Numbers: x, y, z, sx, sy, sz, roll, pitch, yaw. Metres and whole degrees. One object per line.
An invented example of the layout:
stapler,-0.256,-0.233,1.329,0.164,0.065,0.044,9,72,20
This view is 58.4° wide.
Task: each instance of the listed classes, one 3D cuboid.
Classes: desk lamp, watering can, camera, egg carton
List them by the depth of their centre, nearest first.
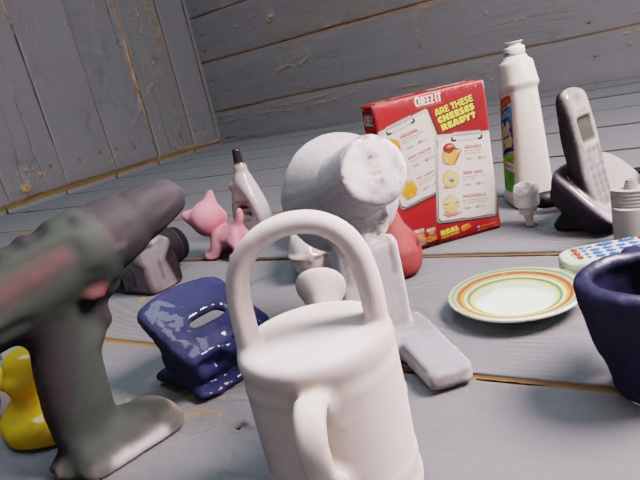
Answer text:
watering can,-0.002,0.073,0.366,0.101,0.194,0.172,-17,16,-15
desk lamp,0.044,0.006,0.527,0.118,0.214,0.203,-16,16,-10
egg carton,0.008,0.003,0.833,0.107,0.069,0.150,-12,16,1
camera,-0.279,0.018,0.948,0.142,0.101,0.137,1,21,40

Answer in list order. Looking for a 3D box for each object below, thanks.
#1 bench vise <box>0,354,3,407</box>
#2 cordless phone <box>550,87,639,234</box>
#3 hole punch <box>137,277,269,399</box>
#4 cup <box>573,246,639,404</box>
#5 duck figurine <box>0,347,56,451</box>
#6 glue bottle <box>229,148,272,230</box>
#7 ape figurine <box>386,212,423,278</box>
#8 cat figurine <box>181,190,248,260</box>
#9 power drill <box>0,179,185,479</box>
bench vise,-0.417,0.081,0.616,0.206,0.220,0.122,2,22,42
cordless phone,0.361,-0.112,0.744,0.148,0.185,0.093,-26,20,-38
hole punch,-0.111,0.092,0.577,0.100,0.091,0.109,3,22,44
cup,0.233,0.060,0.410,0.091,0.095,0.118,-6,17,21
duck figurine,-0.262,0.140,0.536,0.104,0.086,0.078,-6,17,22
glue bottle,-0.135,-0.084,1.054,0.077,0.173,0.037,-2,19,33
ape figurine,0.093,0.000,0.736,0.078,0.092,0.076,-15,16,-6
cat figurine,-0.175,-0.028,0.993,0.127,0.118,0.067,-1,20,36
power drill,-0.189,0.077,0.474,0.230,0.208,0.075,-26,21,-39
